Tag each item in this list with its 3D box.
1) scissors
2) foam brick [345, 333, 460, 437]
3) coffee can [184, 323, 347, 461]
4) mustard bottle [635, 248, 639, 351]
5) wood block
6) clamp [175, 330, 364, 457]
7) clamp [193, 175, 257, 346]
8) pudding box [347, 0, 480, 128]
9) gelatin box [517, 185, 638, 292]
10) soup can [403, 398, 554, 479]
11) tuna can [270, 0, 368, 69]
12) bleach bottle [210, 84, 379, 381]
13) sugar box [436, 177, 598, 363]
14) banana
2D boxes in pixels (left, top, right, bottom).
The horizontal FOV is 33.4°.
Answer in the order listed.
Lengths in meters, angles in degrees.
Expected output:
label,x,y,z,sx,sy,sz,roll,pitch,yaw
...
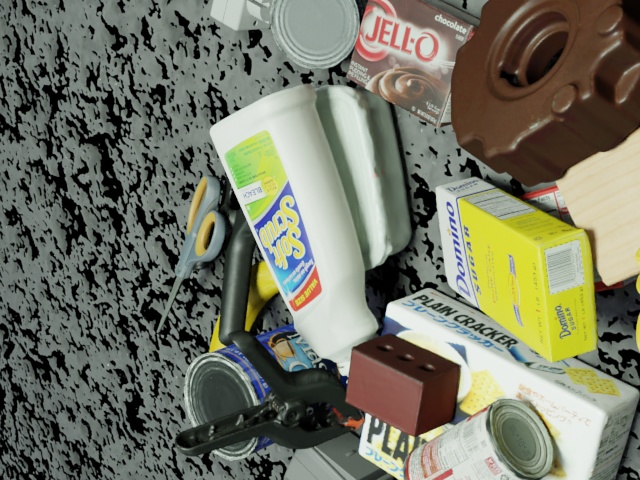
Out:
label,x,y,z,sx,sy,sz,roll,pitch,yaw
scissors,-0.132,0.032,1.091,0.096,0.016,0.202,53,130,56
foam brick,0.067,0.119,0.878,0.078,0.052,0.051,22,113,37
coffee can,-0.044,0.139,1.019,0.103,0.140,0.103,13,109,40
mustard bottle,0.268,0.073,0.708,0.096,0.058,0.191,-22,119,45
wood block,0.274,-0.054,0.710,0.207,0.090,0.090,-31,79,43
clamp,-0.040,0.149,0.915,0.120,0.171,0.039,-52,38,15
clamp,-0.085,-0.019,1.072,0.165,0.036,0.210,44,120,57
pudding box,0.082,-0.158,0.897,0.114,0.039,0.090,34,121,32
gelatin box,0.200,-0.002,0.834,0.073,0.030,0.089,-17,89,45
soup can,0.122,0.173,0.831,0.102,0.068,0.068,-42,72,40
tuna can,0.001,-0.197,0.948,0.086,0.033,0.086,8,111,22
bleach bottle,-0.006,0.001,0.917,0.103,0.067,0.251,-21,92,46
sugar box,0.145,0.017,0.816,0.176,0.048,0.093,-144,41,-65
banana,-0.078,0.082,1.097,0.198,0.037,0.069,-56,34,37
